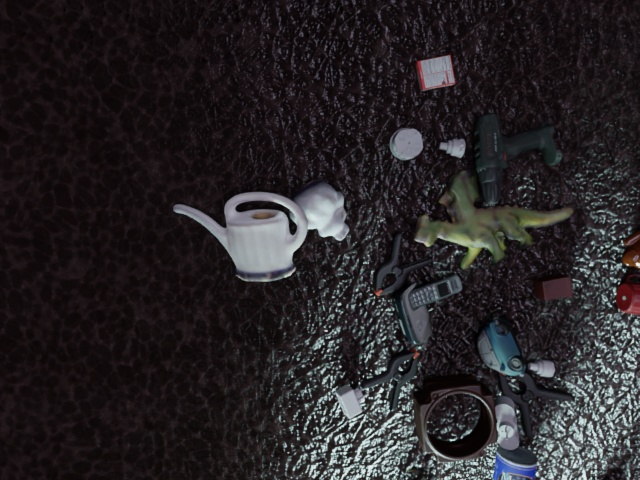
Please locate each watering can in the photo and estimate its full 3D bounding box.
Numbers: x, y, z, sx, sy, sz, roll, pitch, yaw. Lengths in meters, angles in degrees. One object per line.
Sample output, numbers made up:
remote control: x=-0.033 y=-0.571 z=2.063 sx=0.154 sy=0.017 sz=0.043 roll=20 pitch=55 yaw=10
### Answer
watering can: x=-0.189 y=-0.007 z=1.264 sx=0.347 sy=0.105 sz=0.221 roll=-2 pitch=107 yaw=19

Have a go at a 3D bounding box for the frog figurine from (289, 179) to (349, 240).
frog figurine: x=0.004 y=-0.064 z=1.267 sx=0.139 sy=0.121 sz=0.160 roll=-32 pitch=85 yaw=-19

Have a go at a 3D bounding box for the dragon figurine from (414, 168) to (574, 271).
dragon figurine: x=0.421 y=-0.073 z=1.306 sx=0.412 sy=0.121 sz=0.243 roll=-28 pitch=88 yaw=-10
